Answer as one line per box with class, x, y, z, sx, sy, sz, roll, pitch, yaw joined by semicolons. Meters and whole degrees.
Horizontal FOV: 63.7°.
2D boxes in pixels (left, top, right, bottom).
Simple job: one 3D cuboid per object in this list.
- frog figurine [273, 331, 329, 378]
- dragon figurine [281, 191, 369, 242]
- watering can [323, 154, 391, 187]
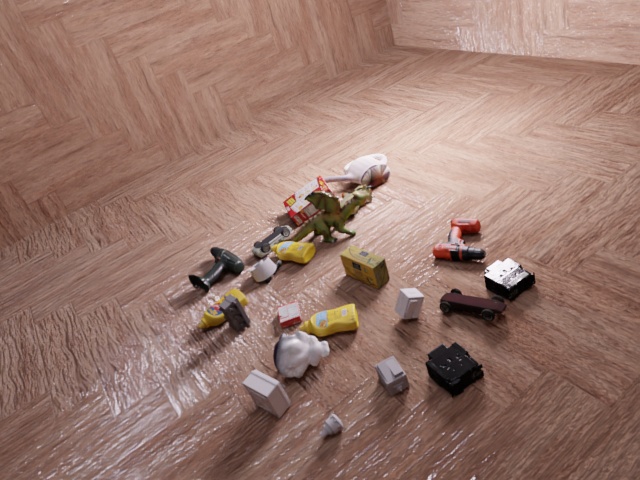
frog figurine;-0.055;0.347;1.554;0.159;0.121;0.139;2;70;15
dragon figurine;0.006;-0.104;2.068;0.410;0.237;0.125;-15;37;4
watering can;0.176;-0.305;2.386;0.350;0.102;0.227;-28;35;-16
